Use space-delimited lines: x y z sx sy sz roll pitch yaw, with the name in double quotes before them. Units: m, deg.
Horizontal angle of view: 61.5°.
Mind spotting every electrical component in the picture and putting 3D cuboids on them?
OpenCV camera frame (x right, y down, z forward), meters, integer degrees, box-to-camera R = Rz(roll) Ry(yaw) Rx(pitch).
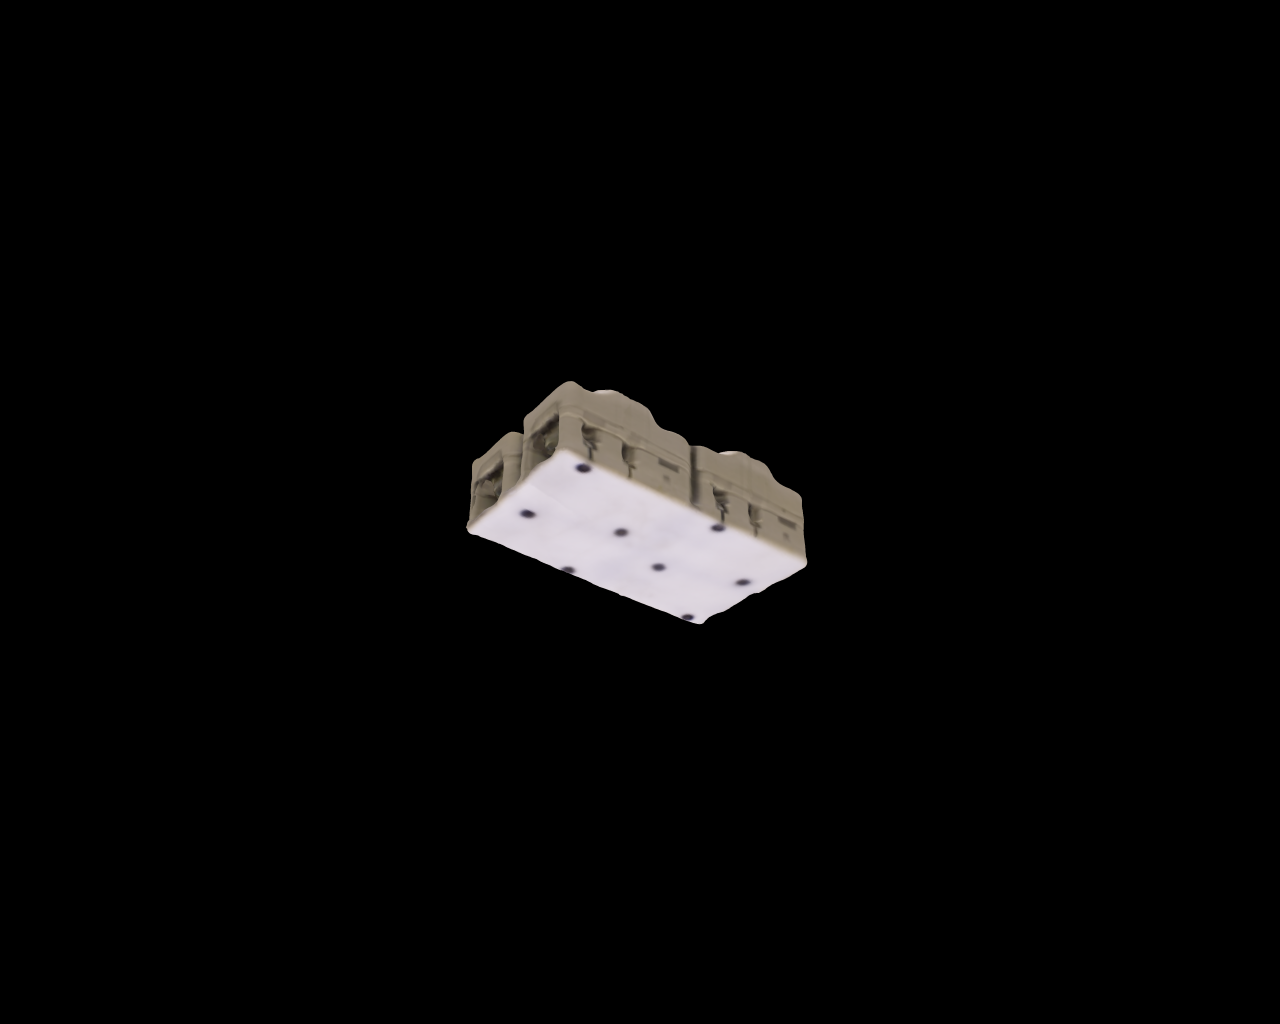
"electrical component" 0.001 -0.003 0.650 0.186 0.060 0.105 24 -41 -31
